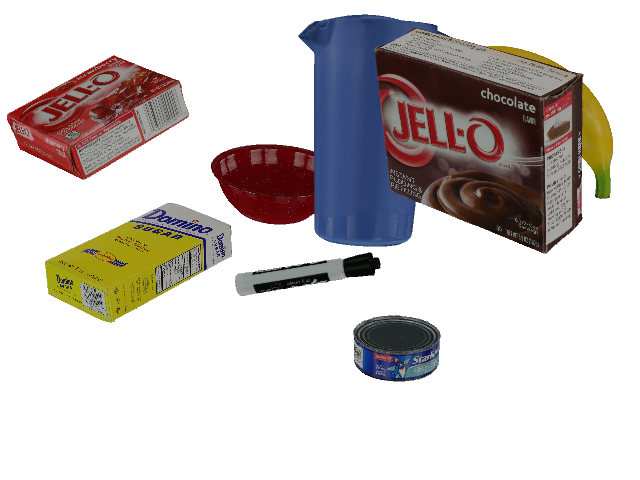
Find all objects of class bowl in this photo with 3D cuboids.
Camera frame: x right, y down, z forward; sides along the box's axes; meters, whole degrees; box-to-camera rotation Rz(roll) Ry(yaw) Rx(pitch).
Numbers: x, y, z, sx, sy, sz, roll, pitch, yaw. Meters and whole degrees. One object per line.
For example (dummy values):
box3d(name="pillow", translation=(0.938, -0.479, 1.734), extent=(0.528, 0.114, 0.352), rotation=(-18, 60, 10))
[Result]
box3d(name="bowl", translation=(-0.054, -0.063, 1.297), extent=(0.162, 0.055, 0.162), rotation=(5, 26, -3))

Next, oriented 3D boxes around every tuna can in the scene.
box3d(name="tuna can", translation=(0.075, 0.106, 1.055), extent=(0.086, 0.034, 0.086), rotation=(0, 20, 0))

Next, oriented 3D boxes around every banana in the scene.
box3d(name="banana", translation=(0.162, -0.111, 0.833), extent=(0.037, 0.070, 0.198), rotation=(3, 32, -43))

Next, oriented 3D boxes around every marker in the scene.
box3d(name="marker", translation=(-0.010, 0.028, 0.873), extent=(0.121, 0.020, 0.020), rotation=(-9, -2, 15))

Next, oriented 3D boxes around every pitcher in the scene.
box3d(name="pitcher", translation=(0.063, -0.120, 1.158), extent=(0.149, 0.243, 0.144), rotation=(7, 10, 25))

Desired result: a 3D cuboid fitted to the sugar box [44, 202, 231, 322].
box3d(name="sugar box", translation=(-0.182, 0.018, 1.091), extent=(0.093, 0.048, 0.175), rotation=(21, 36, 32))

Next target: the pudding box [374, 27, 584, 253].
box3d(name="pudding box", translation=(0.082, -0.055, 0.561), extent=(0.114, 0.090, 0.039), rotation=(24, 47, 39))

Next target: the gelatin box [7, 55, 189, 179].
box3d(name="gelatin box", translation=(-0.141, -0.080, 0.675), extent=(0.089, 0.030, 0.073), rotation=(-36, 42, -30))
